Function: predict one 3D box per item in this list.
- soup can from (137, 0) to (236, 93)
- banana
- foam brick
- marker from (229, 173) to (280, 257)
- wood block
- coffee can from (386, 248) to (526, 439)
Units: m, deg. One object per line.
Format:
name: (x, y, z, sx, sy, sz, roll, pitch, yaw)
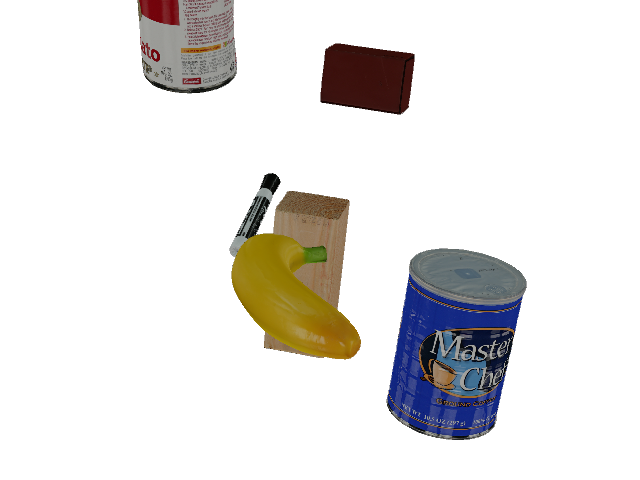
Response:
soup can: (-0.089, -0.160, 0.721, 0.068, 0.102, 0.068, 2, 36, -1)
banana: (-0.021, 0.027, 0.669, 0.069, 0.037, 0.198, -3, 17, -4)
foam brick: (0.044, -0.150, 0.990, 0.078, 0.051, 0.053, 10, 18, 12)
marker: (-0.068, -0.029, 1.130, 0.020, 0.020, 0.121, 0, 44, 22)
wood block: (-0.020, 0.046, 1.485, 0.090, 0.206, 0.090, 9, 22, 8)
coffee can: (0.120, 0.091, 0.955, 0.103, 0.140, 0.103, 7, 22, -3)
